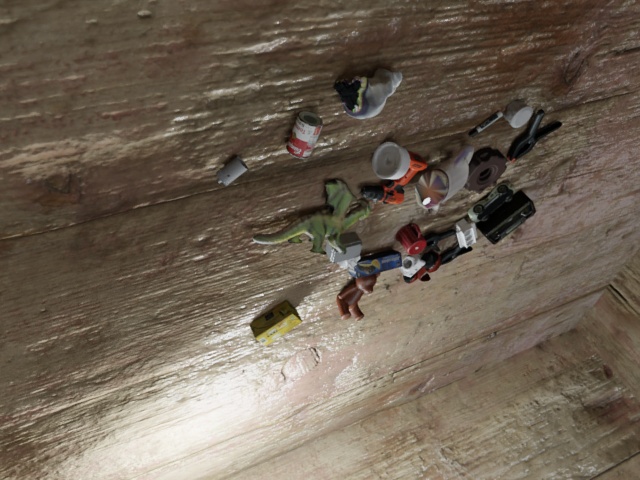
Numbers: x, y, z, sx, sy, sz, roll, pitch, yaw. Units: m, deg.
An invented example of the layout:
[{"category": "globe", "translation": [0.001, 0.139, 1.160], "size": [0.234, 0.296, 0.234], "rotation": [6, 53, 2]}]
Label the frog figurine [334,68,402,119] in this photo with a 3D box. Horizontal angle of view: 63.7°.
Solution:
[{"category": "frog figurine", "translation": [0.135, -0.366, 1.293], "size": [0.160, 0.123, 0.136], "rotation": [-14, 175, -36]}]

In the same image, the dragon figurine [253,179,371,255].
[{"category": "dragon figurine", "translation": [0.005, -0.079, 1.576], "size": [0.410, 0.124, 0.239], "rotation": [4, 114, -41]}]

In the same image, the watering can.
[{"category": "watering can", "translation": [0.398, -0.167, 1.704], "size": [0.227, 0.105, 0.339], "rotation": [-32, 155, -39]}]
